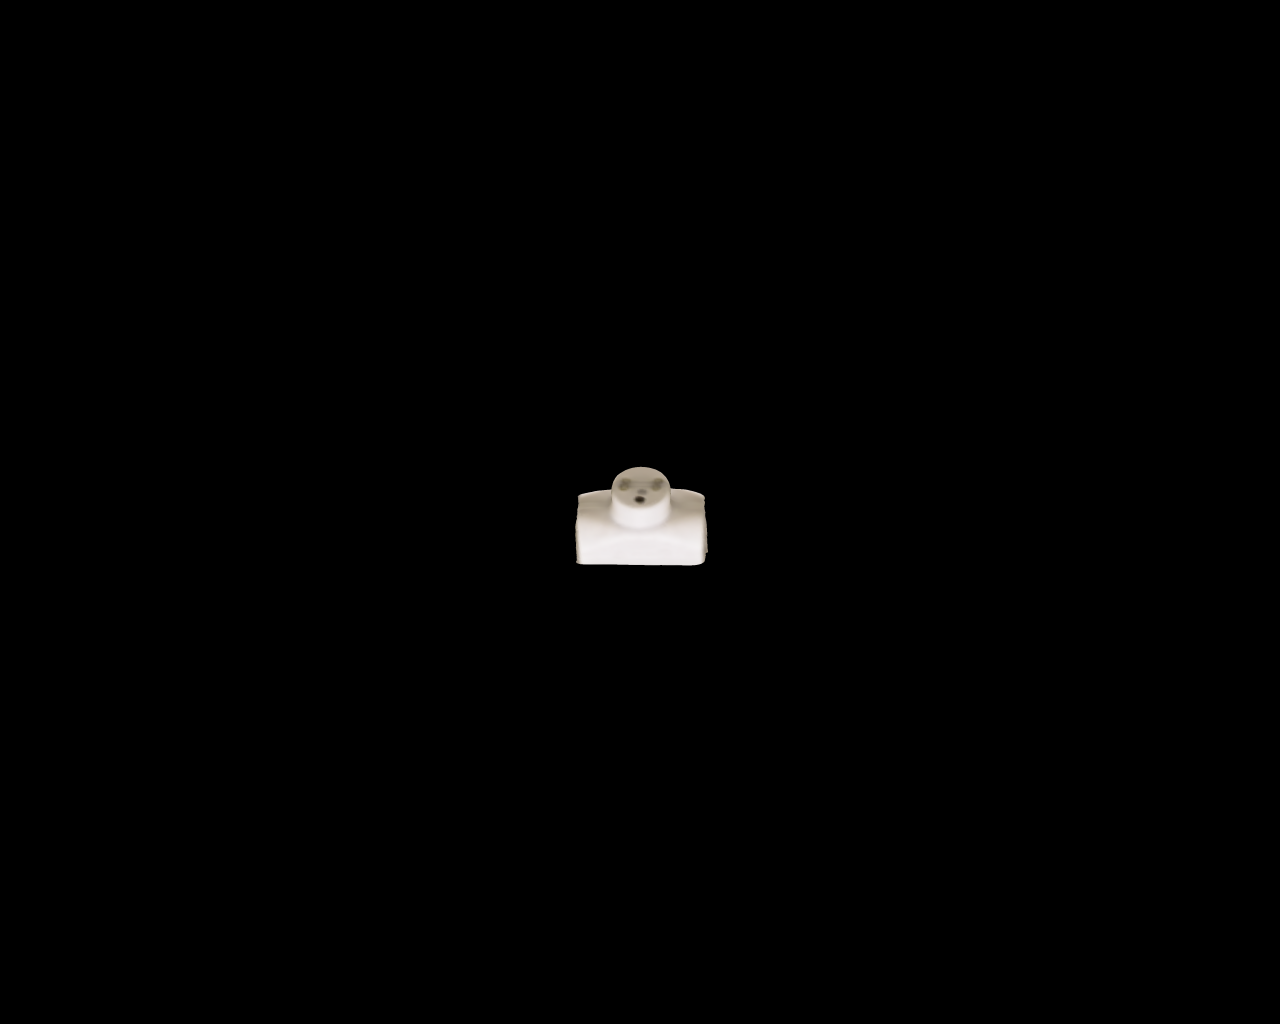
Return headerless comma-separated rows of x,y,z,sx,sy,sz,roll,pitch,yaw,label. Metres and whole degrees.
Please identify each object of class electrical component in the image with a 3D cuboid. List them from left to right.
0.001,-0.003,0.650,0.077,0.079,0.044,0,44,0,electrical component
